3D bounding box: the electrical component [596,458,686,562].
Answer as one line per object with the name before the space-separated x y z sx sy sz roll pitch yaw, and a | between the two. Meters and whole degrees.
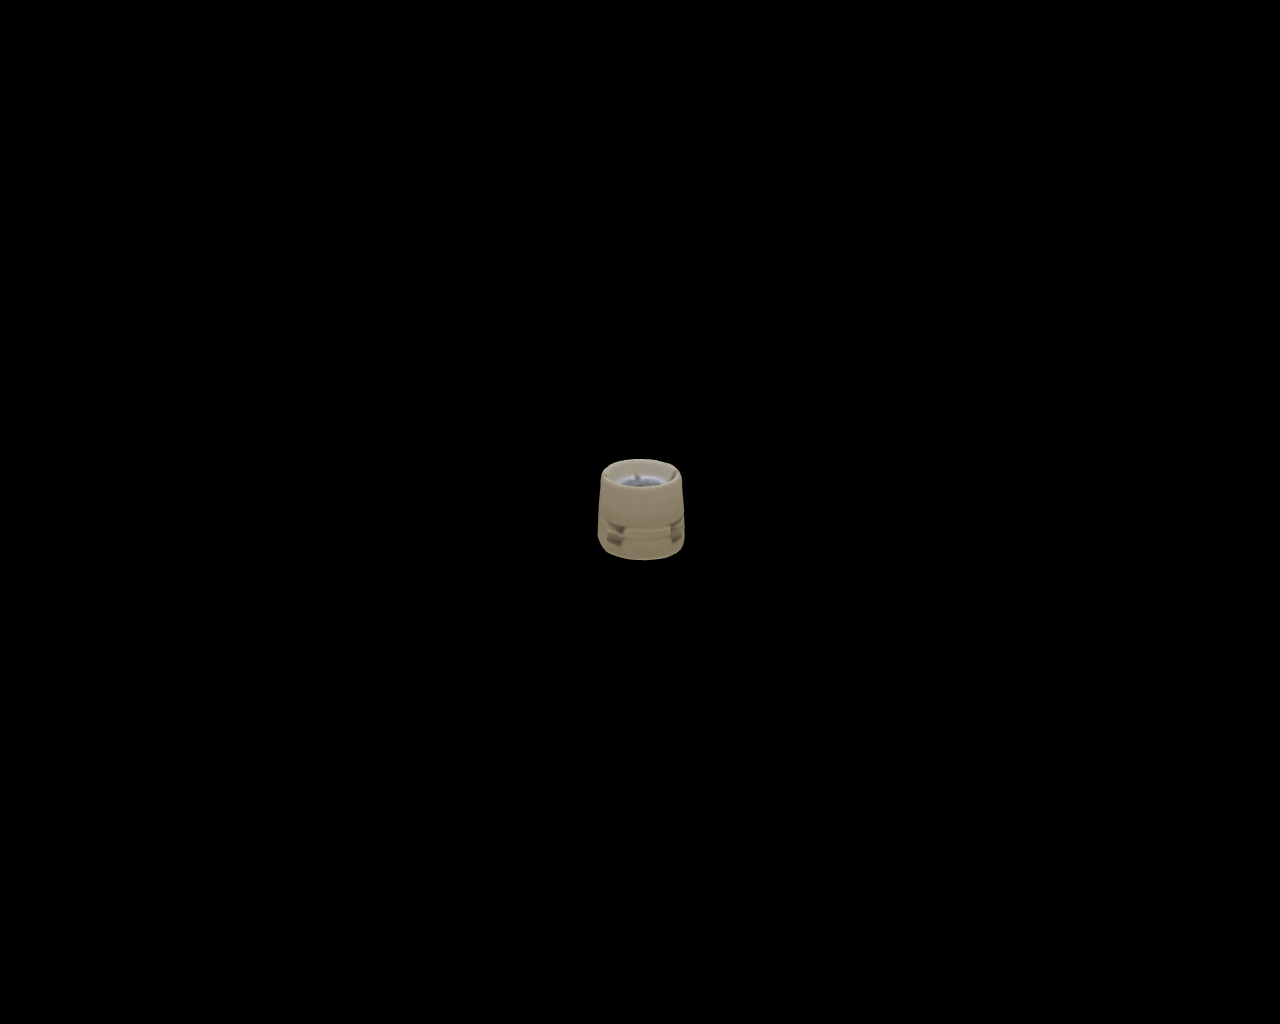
electrical component | 0.001 -0.003 0.650 0.055 0.047 0.055 0 24 0
